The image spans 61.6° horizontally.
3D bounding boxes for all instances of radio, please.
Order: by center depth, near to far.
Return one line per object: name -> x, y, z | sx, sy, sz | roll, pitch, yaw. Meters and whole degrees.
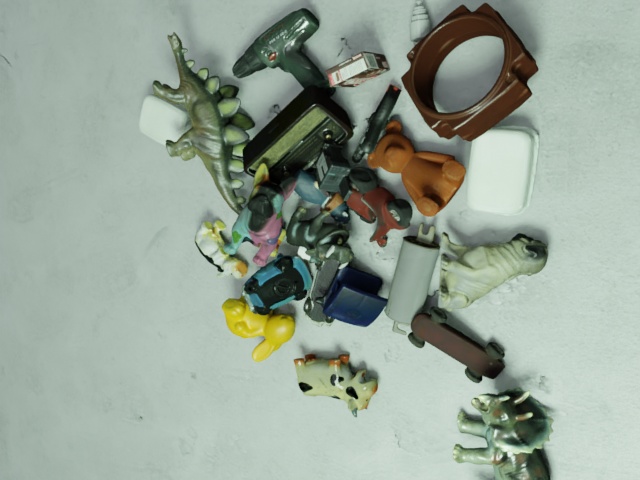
radio -> -0.048, -0.207, 1.142 | 0.229, 0.131, 0.073 | -36, 46, 29

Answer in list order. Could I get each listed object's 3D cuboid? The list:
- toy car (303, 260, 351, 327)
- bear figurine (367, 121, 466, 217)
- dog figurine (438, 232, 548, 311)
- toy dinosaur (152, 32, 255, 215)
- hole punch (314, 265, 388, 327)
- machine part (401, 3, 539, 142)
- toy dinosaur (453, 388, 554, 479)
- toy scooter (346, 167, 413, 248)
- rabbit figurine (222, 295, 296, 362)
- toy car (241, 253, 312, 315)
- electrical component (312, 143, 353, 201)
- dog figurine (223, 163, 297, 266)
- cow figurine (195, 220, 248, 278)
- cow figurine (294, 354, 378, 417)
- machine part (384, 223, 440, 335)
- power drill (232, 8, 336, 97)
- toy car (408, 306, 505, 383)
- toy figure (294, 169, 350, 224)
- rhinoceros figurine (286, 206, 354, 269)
toy car -> 0.017, 0.104, 1.213 | 0.074, 0.056, 0.201 | 20, 109, 18
bear figurine -> 0.179, -0.144, 1.038 | 0.196, 0.132, 0.120 | 40, 106, 11
dog figurine -> 0.323, 0.071, 1.019 | 0.191, 0.121, 0.172 | 4, 136, 12
toy dinosaur -> -0.254, -0.242, 1.251 | 0.199, 0.105, 0.470 | -11, 108, 11
hole punch -> 0.073, 0.131, 1.140 | 0.142, 0.092, 0.115 | 19, 110, -14
machine part -> 0.259, -0.295, 0.954 | 0.201, 0.087, 0.201 | -38, 61, 30
toy dinosaur -> 0.376, 0.453, 1.044 | 0.192, 0.131, 0.404 | -15, 97, 31
toy scooter -> 0.112, -0.059, 1.118 | 0.184, 0.075, 0.135 | 43, 146, 30
rabbit figurine -> -0.137, 0.207, 1.280 | 0.173, 0.122, 0.162 | 10, 108, 27
toy car -> -0.106, 0.099, 1.249 | 0.162, 0.103, 0.109 | -29, 111, -9
electrical component -> 0.028, -0.133, 1.104 | 0.074, 0.048, 0.119 | 123, 144, -46
dog figurine -> -0.117, -0.062, 1.175 | 0.108, 0.191, 0.219 | 27, 116, 5
cow figurine -> -0.252, 0.039, 1.344 | 0.098, 0.068, 0.167 | -43, 74, 34
cow figurine -> 0.039, 0.327, 1.224 | 0.195, 0.085, 0.127 | -4, 92, 28
machine part -> 0.187, 0.081, 1.099 | 0.079, 0.079, 0.243 | 21, 109, 25
power drill -> -0.071, -0.366, 1.170 | 0.232, 0.086, 0.207 | -36, 73, 27
toy car -> 0.273, 0.208, 1.073 | 0.202, 0.053, 0.089 | 30, 112, -2
toy figure -> 0.008, -0.092, 1.164 | 0.154, 0.064, 0.058 | 36, 89, -16
rhinoceros figurine -> -0.002, -0.003, 1.152 | 0.191, 0.073, 0.112 | 22, 73, 42
